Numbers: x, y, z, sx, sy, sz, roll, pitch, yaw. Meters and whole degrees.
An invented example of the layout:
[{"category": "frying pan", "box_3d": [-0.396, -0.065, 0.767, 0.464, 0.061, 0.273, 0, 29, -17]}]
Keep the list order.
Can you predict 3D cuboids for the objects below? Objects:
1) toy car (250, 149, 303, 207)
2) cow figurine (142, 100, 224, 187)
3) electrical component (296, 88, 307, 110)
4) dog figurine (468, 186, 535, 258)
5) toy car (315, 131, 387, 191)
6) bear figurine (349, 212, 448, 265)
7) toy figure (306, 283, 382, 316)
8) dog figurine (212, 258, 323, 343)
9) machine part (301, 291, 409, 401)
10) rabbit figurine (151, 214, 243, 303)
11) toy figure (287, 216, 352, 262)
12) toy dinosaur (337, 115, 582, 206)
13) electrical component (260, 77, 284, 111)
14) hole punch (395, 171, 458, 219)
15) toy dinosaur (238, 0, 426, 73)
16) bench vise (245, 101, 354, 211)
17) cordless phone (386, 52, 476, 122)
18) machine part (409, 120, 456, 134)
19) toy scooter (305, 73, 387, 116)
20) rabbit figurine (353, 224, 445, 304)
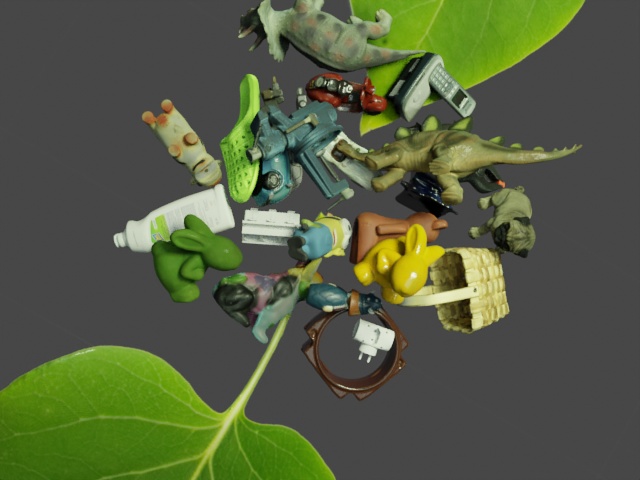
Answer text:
[{"category": "toy car", "box_3d": [-0.091, -0.149, 1.162, 0.103, 0.109, 0.161, 5, 77, -27]}, {"category": "cow figurine", "box_3d": [-0.281, -0.189, 1.140, 0.085, 0.127, 0.195, -40, 79, -4]}, {"category": "electrical component", "box_3d": [-0.040, -0.290, 1.176, 0.021, 0.063, 0.094, -6, 90, -5]}, {"category": "dog figurine", "box_3d": [0.423, -0.048, 1.154, 0.121, 0.190, 0.172, 17, 87, -5]}, {"category": "toy car", "box_3d": [0.056, -0.187, 1.188, 0.202, 0.056, 0.073, 35, 88, -4]}, {"category": "bear figurine", "box_3d": [0.170, 0.000, 1.173, 0.196, 0.120, 0.131, 5, 94, -10]}, {"category": "toy figure", "box_3d": [0.050, 0.124, 1.113, 0.155, 0.057, 0.064, 11, 78, 2]}, {"category": "dog figurine", "box_3d": [-0.096, 0.095, 1.150, 0.219, 0.109, 0.191, -47, 111, -7]}, {"category": "machine part", "box_3d": [0.076, 0.231, 1.179, 0.201, 0.087, 0.201, -37, 93, -5]}, {"category": "rabbit figurine", "box_3d": [-0.244, 0.026, 1.096, 0.170, 0.121, 0.158, -14, 119, 17]}, {"category": "toy figure", "box_3d": [-0.002, -0.007, 1.131, 0.089, 0.180, 0.082, 34, 122, 26]}, {"category": "toy dinosaur", "box_3d": [0.258, -0.171, 1.072, 0.472, 0.104, 0.198, 11, 49, 22]}, {"category": "electrical component", "box_3d": [-0.099, -0.299, 1.152, 0.045, 0.102, 0.078, -23, 89, 0]}, {"category": "hole punch", "box_3d": [0.241, -0.111, 1.180, 0.142, 0.116, 0.092, 31, 80, -5]}, {"category": "toy dinosaur", "box_3d": [0.018, -0.424, 1.138, 0.405, 0.131, 0.192, 24, 82, -2]}, {"category": "bench vise", "box_3d": [-0.025, -0.172, 1.077, 0.223, 0.129, 0.240, -34, 88, -38]}, {"category": "cordless phone", "box_3d": [0.254, -0.309, 1.200, 0.184, 0.089, 0.146, 34, 90, -24]}, {"category": "machine part", "box_3d": [0.254, -0.229, 1.209, 0.139, 0.039, 0.084, -15, 104, -7]}, {"category": "toy scooter", "box_3d": [0.060, -0.315, 1.149, 0.184, 0.135, 0.075, 13, 91, -4]}, {"category": "rabbit figurine", "box_3d": [0.164, 0.057, 1.033, 0.162, 0.173, 0.122, -43, 100, 2]}]
